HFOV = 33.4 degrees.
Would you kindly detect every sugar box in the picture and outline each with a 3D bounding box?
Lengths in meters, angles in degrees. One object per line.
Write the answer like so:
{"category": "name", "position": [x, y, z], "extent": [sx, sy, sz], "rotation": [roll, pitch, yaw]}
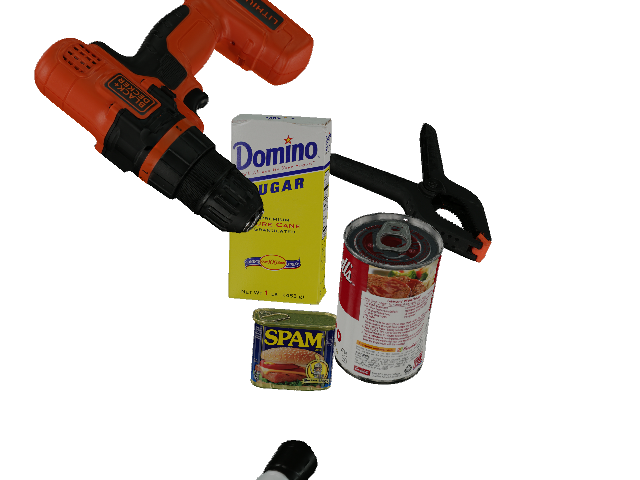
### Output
{"category": "sugar box", "position": [-0.040, -0.030, 1.024], "extent": [0.093, 0.176, 0.048], "rotation": [3, 16, 8]}

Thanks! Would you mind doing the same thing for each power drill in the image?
{"category": "power drill", "position": [-0.082, -0.108, 0.769], "extent": [0.187, 0.184, 0.057], "rotation": [-50, -1, -43]}

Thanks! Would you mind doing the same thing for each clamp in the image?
{"category": "clamp", "position": [0.114, -0.052, 1.231], "extent": [0.164, 0.036, 0.210], "rotation": [-15, 52, -27]}

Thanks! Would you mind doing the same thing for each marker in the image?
{"category": "marker", "position": [-0.031, 0.114, 0.417], "extent": [0.020, 0.020, 0.121], "rotation": [0, 21, 24]}

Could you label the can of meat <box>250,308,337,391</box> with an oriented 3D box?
{"category": "can of meat", "position": [-0.033, 0.130, 1.270], "extent": [0.102, 0.084, 0.057], "rotation": [4, 13, -2]}

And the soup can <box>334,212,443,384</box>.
{"category": "soup can", "position": [0.046, 0.041, 0.745], "extent": [0.068, 0.102, 0.068], "rotation": [3, 33, -2]}
